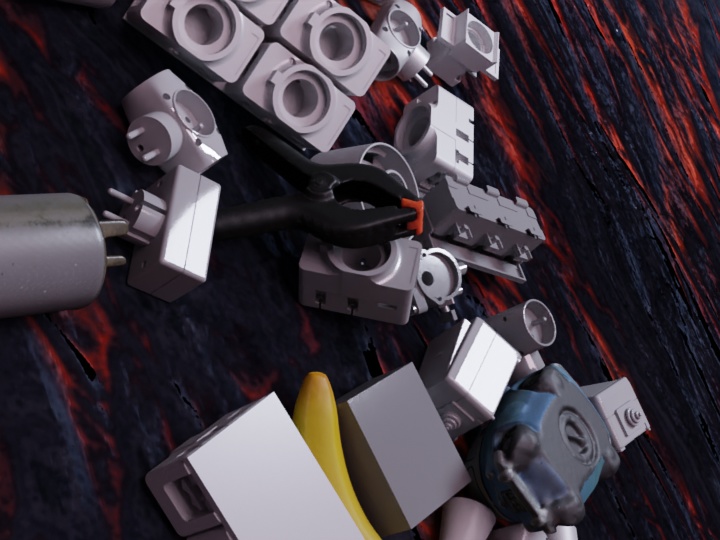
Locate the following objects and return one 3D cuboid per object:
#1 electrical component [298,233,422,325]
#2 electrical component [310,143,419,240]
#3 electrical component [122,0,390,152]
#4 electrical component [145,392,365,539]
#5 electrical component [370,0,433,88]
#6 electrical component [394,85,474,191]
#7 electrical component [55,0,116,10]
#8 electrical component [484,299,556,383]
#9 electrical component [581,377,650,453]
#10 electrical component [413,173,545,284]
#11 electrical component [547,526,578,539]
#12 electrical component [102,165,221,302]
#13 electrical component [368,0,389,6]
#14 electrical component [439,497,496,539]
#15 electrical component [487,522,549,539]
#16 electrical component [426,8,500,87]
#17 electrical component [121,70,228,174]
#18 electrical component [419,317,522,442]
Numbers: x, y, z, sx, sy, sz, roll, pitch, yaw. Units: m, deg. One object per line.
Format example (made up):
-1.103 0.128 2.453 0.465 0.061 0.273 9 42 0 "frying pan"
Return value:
0.000 0.000 0.846 0.089 0.055 0.050 11 53 4 "electrical component"
0.005 -0.061 0.927 0.099 0.064 0.099 20 64 -49 "electrical component"
-0.078 -0.189 0.861 0.186 0.060 0.105 34 85 -27 "electrical component"
-0.064 0.173 0.722 0.089 0.062 0.150 -35 95 -47 "electrical component"
0.041 -0.208 1.034 0.079 0.044 0.077 42 46 -20 "electrical component"
0.070 -0.122 1.012 0.056 0.050 0.089 26 53 -33 "electrical component"
-0.223 -0.236 0.793 0.077 0.044 0.079 0 69 -44 "electrical component"
0.139 0.075 0.958 0.043 0.077 0.079 -25 88 -48 "electrical component"
0.214 0.135 0.984 0.062 0.096 0.061 -19 83 -47 "electrical component"
0.108 -0.040 0.991 0.121 0.063 0.078 16 43 -38 "electrical component"
0.173 0.252 0.927 0.044 0.044 0.065 24 50 -34 "electrical component"
-0.147 -0.033 0.760 0.076 0.047 0.083 27 53 -32 "electrical component"
0.016 -0.299 1.044 0.096 0.062 0.061 15 60 -38 "electrical component"
0.078 0.219 0.853 0.044 0.044 0.065 41 51 -21 "electrical component"
0.121 0.249 0.876 0.079 0.043 0.077 -2 71 -37 "electrical component"
0.101 -0.221 1.084 0.081 0.064 0.042 30 50 -30 "electrical component"
-0.145 -0.100 0.793 0.077 0.044 0.079 55 29 -7 "electrical component"
0.082 0.094 0.902 0.061 0.062 0.096 42 45 -9 "electrical component"
